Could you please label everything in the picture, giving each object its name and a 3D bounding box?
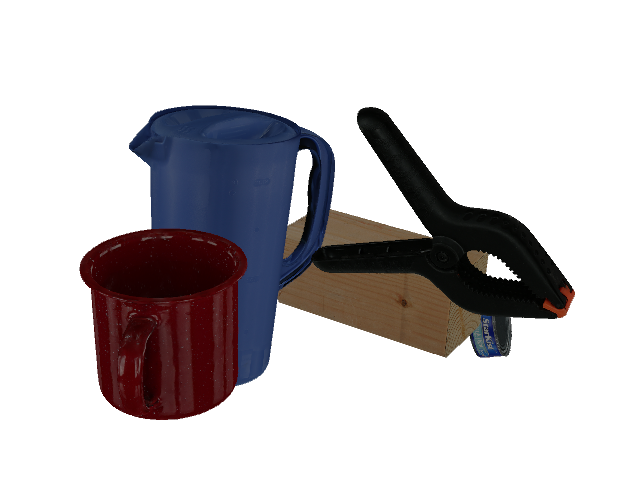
[{"bbox_3d":[0.203,0.097,1.278,0.034,0.086,0.086,-7,-3,22],"label":"tuna can"},{"bbox_3d":[0.064,0.041,1.146,0.206,0.091,0.090,17,29,28],"label":"wood block"},{"bbox_3d":[-0.089,0.053,0.601,0.093,0.081,0.117,4,25,5],"label":"mug"},{"bbox_3d":[-0.082,0.005,0.969,0.149,0.243,0.144,12,22,17],"label":"pitcher"},{"bbox_3d":[0.097,-0.006,0.815,0.210,0.165,0.036,22,43,15],"label":"clamp"}]
